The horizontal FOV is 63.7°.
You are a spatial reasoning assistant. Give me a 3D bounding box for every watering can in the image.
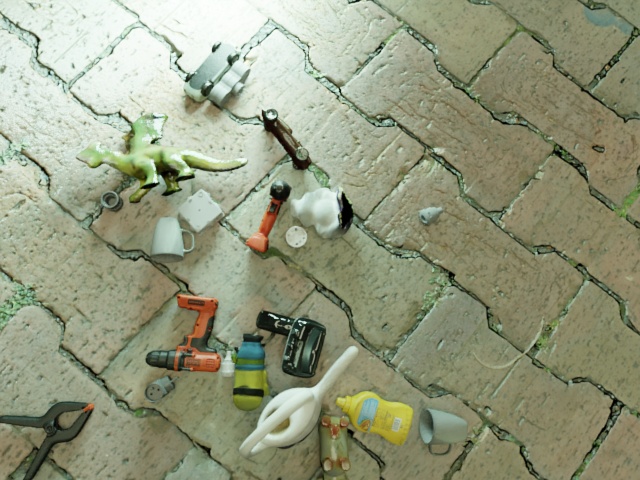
[{"bbox_3d":[-0.037,0.388,1.212,0.350,0.220,0.105,-38,69,-10],"label":"watering can"}]

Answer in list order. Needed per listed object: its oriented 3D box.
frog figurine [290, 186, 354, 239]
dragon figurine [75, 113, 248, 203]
[{"bbox_3d":[0.004,-0.069,1.375,0.159,0.123,0.137,-9,90,29],"label":"frog figurine"},{"bbox_3d":[-0.419,-0.239,1.358,0.412,0.120,0.246,-18,74,-17],"label":"dragon figurine"}]
